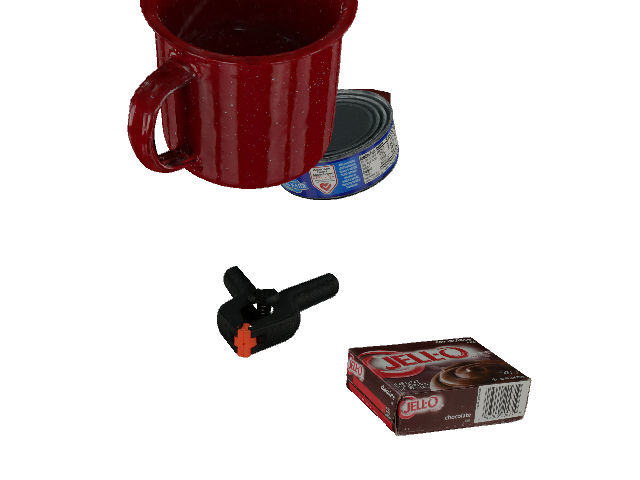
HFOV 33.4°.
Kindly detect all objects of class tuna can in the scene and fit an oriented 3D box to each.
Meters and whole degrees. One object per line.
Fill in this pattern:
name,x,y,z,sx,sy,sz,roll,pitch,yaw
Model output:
tuna can,0.008,-0.064,0.706,0.086,0.034,0.086,-10,36,7

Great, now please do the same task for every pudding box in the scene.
pudding box,0.087,0.108,0.810,0.113,0.039,0.090,-1,17,-23

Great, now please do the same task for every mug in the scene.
mug,-0.040,-0.071,0.478,0.093,0.081,0.117,31,53,22

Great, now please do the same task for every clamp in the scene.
clamp,-0.063,0.063,1.043,0.120,0.039,0.171,1,17,21

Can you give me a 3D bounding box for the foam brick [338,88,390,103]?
foam brick,0.026,-0.125,1.074,0.078,0.051,0.053,-3,13,-20
